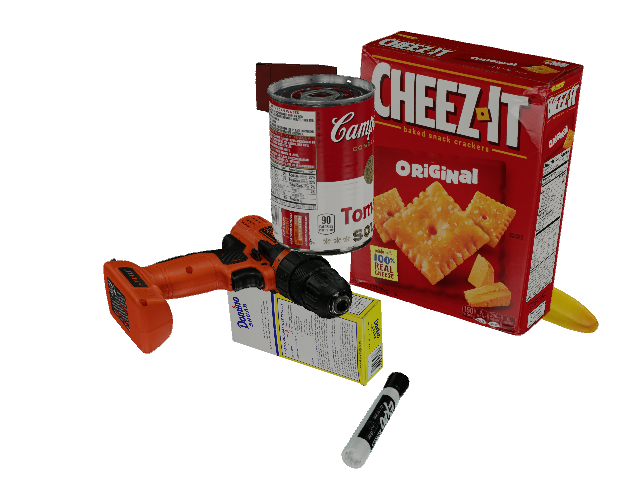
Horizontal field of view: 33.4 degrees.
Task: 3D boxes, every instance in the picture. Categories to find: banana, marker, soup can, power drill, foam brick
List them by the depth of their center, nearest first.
[{"bbox_3d":[0.001,-0.049,0.686,0.068,0.102,0.068,-1,22,0],"label":"soup can"},{"bbox_3d":[0.046,0.140,0.851,0.020,0.020,0.121,0,23,24],"label":"marker"},{"bbox_3d":[-0.086,0.042,0.955,0.187,0.057,0.185,-15,26,-27],"label":"power drill"},{"bbox_3d":[0.187,0.060,1.105,0.198,0.037,0.069,8,40,12],"label":"banana"},{"bbox_3d":[-0.027,-0.164,1.151,0.078,0.051,0.053,-1,12,-19],"label":"foam brick"}]

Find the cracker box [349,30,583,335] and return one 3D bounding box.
[{"bbox_3d":[0.110,-0.046,0.862,0.164,0.214,0.072,17,29,30],"label":"cracker box"}]

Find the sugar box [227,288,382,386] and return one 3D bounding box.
[{"bbox_3d":[-0.018,0.088,1.165,0.176,0.093,0.048,18,37,30],"label":"sugar box"}]
